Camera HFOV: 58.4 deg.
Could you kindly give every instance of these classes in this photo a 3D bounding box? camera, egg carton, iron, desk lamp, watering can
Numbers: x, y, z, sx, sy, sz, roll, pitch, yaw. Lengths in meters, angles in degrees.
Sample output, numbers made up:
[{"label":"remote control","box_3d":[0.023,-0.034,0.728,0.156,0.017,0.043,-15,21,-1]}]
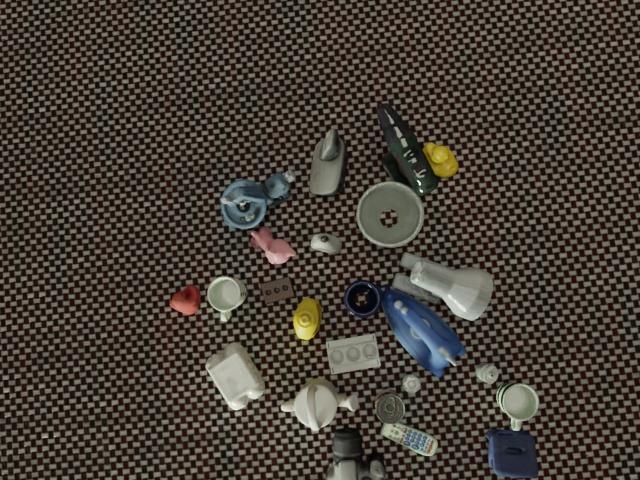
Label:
[{"label":"camera","box_3d":[0.084,0.524,1.364,0.143,0.101,0.137,-2,83,3]},{"label":"egg carton","box_3d":[-0.207,0.335,1.416,0.107,0.069,0.150,-34,83,-1]},{"label":"iron","box_3d":[0.234,0.208,1.370,0.118,0.141,0.258,-44,83,-2]},{"label":"desk lamp","box_3d":[0.282,0.103,1.343,0.203,0.213,0.118,20,85,5]},{"label":"watering can","box_3d":[-0.002,0.383,1.337,0.173,0.194,0.101,-28,83,0]}]

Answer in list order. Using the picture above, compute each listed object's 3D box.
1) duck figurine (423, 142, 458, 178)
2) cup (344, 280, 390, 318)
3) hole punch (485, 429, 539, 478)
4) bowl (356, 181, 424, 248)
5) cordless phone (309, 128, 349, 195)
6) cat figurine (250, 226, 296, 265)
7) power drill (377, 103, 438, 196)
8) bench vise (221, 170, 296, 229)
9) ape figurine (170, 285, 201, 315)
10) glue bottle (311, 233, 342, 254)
[{"label":"duck figurine","box_3d":[0.304,-0.207,1.440,0.104,0.086,0.077,41,87,7]},{"label":"cup","box_3d":[0.116,0.139,1.408,0.118,0.095,0.091,-26,83,0]},{"label":"hole punch","box_3d":[0.452,0.502,1.352,0.108,0.091,0.101,1,84,3]},{"label":"bowl","box_3d":[0.174,-0.060,1.437,0.167,0.075,0.167,0,84,3]},{"label":"cordless phone","box_3d":[0.019,-0.191,1.404,0.094,0.185,0.148,5,84,4]},{"label":"cat figurine","box_3d":[-0.120,0.016,1.422,0.127,0.118,0.067,37,87,6]},{"label":"power drill","box_3d":[0.200,-0.204,1.384,0.075,0.208,0.229,-32,83,0]},{"label":"bench vise","box_3d":[-0.164,-0.118,1.388,0.121,0.220,0.207,39,87,7]},{"label":"ape figurine","box_3d":[-0.341,0.150,1.432,0.078,0.092,0.076,-15,83,1]},{"label":"glue bottle","box_3d":[0.013,0.005,1.388,0.078,0.173,0.037,8,84,4]}]
